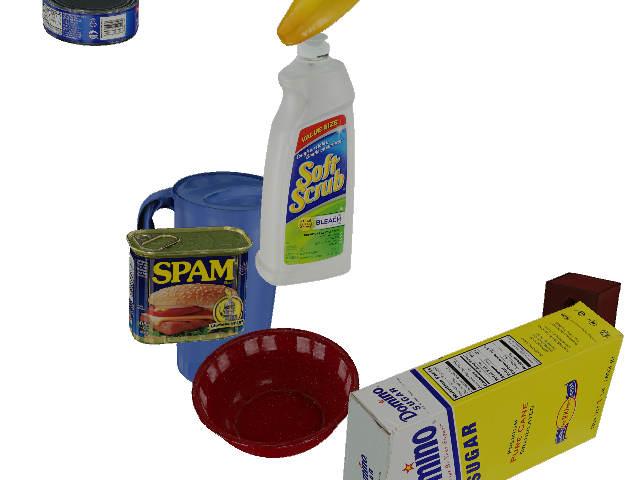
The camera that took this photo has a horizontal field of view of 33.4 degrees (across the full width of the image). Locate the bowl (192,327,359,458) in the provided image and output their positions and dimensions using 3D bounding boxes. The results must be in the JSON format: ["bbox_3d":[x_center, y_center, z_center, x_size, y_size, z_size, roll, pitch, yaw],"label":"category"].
[{"bbox_3d":[-0.041,0.158,1.036,0.162,0.055,0.162,-3,37,2],"label":"bowl"}]

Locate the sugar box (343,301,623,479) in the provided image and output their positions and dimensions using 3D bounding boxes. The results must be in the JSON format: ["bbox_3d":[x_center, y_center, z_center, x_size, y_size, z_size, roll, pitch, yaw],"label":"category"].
[{"bbox_3d":[0.098,0.107,0.645,0.176,0.093,0.048,-20,41,-28],"label":"sugar box"}]

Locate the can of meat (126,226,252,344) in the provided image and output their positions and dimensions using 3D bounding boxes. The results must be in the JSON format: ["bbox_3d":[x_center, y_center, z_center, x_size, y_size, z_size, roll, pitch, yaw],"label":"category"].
[{"bbox_3d":[-0.111,0.037,0.898,0.102,0.084,0.057,-3,20,-19],"label":"can of meat"}]

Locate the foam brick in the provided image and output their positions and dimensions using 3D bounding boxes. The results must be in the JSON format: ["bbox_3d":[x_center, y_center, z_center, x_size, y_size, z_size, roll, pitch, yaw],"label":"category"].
[{"bbox_3d":[0.234,0.074,0.968,0.053,0.078,0.051,13,17,36],"label":"foam brick"}]

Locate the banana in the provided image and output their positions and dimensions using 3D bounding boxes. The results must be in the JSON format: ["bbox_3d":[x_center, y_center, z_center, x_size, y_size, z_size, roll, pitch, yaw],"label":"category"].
[{"bbox_3d":[0.027,-0.217,0.771,0.070,0.197,0.037,-8,-40,39],"label":"banana"}]

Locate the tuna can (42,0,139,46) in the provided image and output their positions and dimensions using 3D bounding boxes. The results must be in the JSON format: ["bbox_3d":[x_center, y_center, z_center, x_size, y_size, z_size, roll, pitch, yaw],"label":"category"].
[{"bbox_3d":[-0.205,-0.205,0.952,0.086,0.034,0.086,5,32,-4],"label":"tuna can"}]

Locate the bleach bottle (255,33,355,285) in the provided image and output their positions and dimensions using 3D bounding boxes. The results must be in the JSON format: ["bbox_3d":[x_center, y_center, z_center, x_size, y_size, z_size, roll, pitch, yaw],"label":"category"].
[{"bbox_3d":[-0.016,-0.082,1.071,0.102,0.251,0.068,-9,28,-17],"label":"bleach bottle"}]

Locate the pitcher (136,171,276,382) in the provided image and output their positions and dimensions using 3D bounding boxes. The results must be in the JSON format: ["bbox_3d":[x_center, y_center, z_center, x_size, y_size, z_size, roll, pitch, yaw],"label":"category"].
[{"bbox_3d":[-0.122,0.047,1.257,0.149,0.243,0.144,20,26,33],"label":"pitcher"}]
